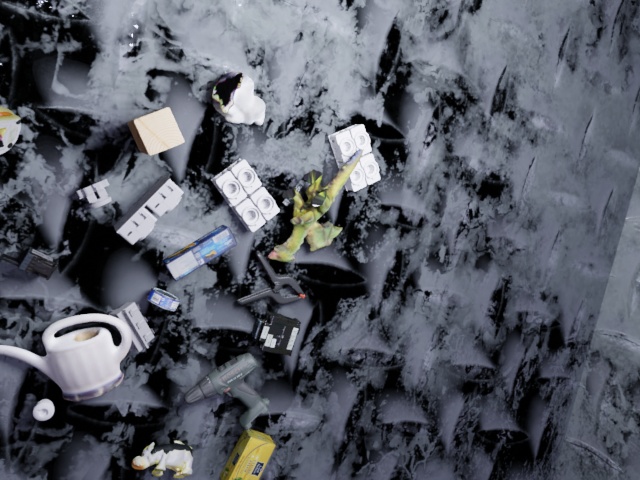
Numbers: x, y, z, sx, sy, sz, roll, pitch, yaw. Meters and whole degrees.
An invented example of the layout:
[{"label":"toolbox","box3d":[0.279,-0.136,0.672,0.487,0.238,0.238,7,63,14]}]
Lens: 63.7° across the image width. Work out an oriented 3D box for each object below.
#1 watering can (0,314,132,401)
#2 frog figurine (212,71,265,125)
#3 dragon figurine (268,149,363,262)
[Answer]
[{"label":"watering can","box3d":[-0.653,0.309,1.322,0.348,0.105,0.221,-13,106,-8]},{"label":"frog figurine","box3d":[-0.220,-0.391,1.445,0.158,0.123,0.138,19,80,-62]},{"label":"dragon figurine","box3d":[0.005,-0.079,1.570,0.414,0.124,0.237,-38,143,-16]}]
